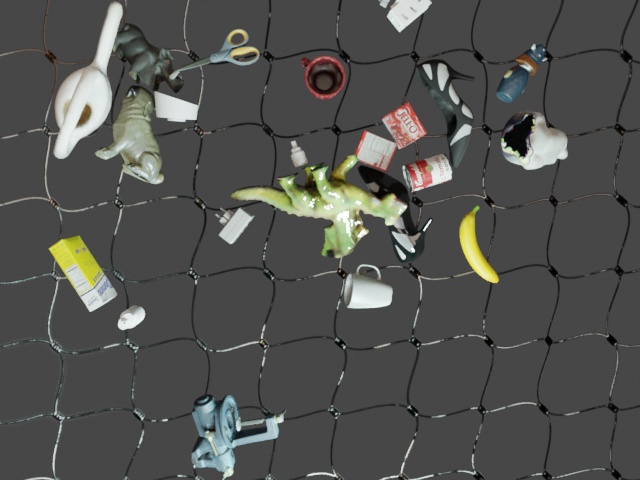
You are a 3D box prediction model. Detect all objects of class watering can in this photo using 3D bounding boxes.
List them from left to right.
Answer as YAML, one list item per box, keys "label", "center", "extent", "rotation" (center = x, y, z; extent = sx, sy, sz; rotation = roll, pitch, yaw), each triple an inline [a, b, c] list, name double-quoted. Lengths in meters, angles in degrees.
- label: "watering can"
  center: [-0.504, -0.342, 1.137]
  extent: [0.103, 0.226, 0.347]
  rotation: [23, 91, -23]

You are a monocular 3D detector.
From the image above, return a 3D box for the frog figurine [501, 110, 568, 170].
- label: "frog figurine"
  center: [0.517, -0.239, 1.235]
  extent: [0.160, 0.122, 0.138]
  rotation: [-5, 86, -36]

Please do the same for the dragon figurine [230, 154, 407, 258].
- label: "dragon figurine"
  center: [0.004, -0.061, 1.216]
  extent: [0.408, 0.124, 0.240]
  rotation: [-14, 106, 23]
